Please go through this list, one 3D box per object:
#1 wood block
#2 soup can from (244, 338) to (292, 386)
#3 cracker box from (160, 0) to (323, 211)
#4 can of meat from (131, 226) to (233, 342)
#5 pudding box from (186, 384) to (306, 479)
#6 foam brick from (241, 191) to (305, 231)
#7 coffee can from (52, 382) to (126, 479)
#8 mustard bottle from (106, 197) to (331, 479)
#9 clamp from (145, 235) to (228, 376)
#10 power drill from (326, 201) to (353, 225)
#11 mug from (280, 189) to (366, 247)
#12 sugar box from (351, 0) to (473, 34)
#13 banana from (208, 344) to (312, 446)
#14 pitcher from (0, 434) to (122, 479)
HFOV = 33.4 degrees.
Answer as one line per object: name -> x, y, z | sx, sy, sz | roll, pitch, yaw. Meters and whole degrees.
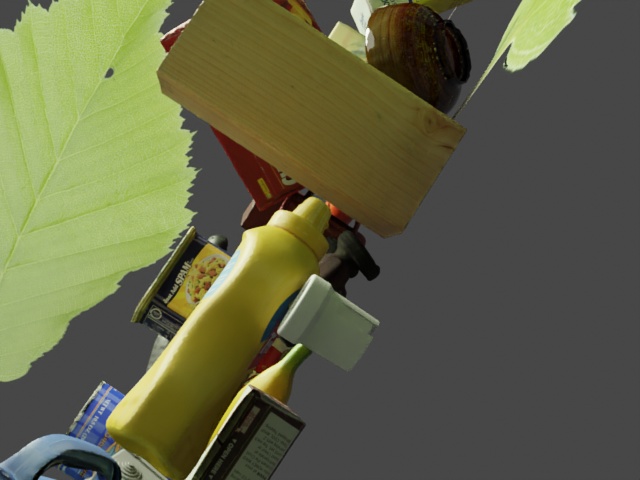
wood block -> -0.009, -0.096, 0.790 | 0.091, 0.206, 0.090 | -57, 3, -5
soup can -> -0.054, 0.092, 0.914 | 0.102, 0.068, 0.069 | -58, 3, -19
cracker box -> -0.038, -0.137, 0.952 | 0.072, 0.164, 0.213 | -27, 10, 20
can of meat -> -0.109, 0.052, 0.974 | 0.102, 0.084, 0.058 | -60, 3, -34
pudding box -> -0.052, 0.140, 0.676 | 0.090, 0.039, 0.113 | -57, 1, -7
foam brick -> -0.043, -0.028, 1.060 | 0.053, 0.051, 0.078 | -57, 7, 7
coffee can -> -0.198, 0.230, 1.128 | 0.103, 0.140, 0.103 | -57, 3, 4
mustard bottle -> -0.052, 0.052, 0.650 | 0.191, 0.058, 0.096 | -55, -4, -18
clamp -> -0.125, 0.120, 1.172 | 0.036, 0.164, 0.209 | -3, 39, 33
power drill -> 0.024, -0.031, 1.072 | 0.188, 0.057, 0.184 | -52, 2, 34
mug -> -0.006, 0.001, 0.950 | 0.117, 0.081, 0.093 | -57, 3, 16
sugar box -> 0.123, -0.262, 1.103 | 0.176, 0.048, 0.093 | -24, -1, -4
banana -> -0.060, 0.144, 0.823 | 0.069, 0.037, 0.198 | -32, -11, -37
pitcher -> -0.232, 0.252, 0.897 | 0.242, 0.149, 0.145 | 42, -140, -65
